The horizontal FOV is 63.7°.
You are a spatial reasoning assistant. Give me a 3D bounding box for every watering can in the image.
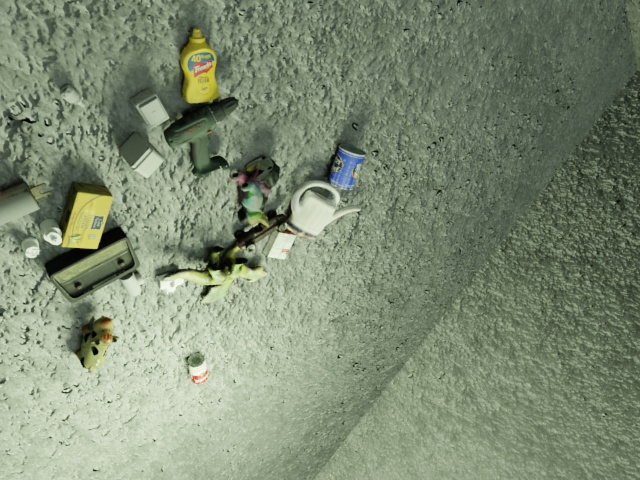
[{"bbox_3d":[0.006,-0.097,1.918,0.344,0.105,0.223,24,104,-47],"label":"watering can"}]

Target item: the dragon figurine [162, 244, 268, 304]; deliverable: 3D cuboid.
[{"bbox_3d":[-0.358,0.143,1.780,0.413,0.124,0.237,-16,138,-35],"label":"dragon figurine"}]
